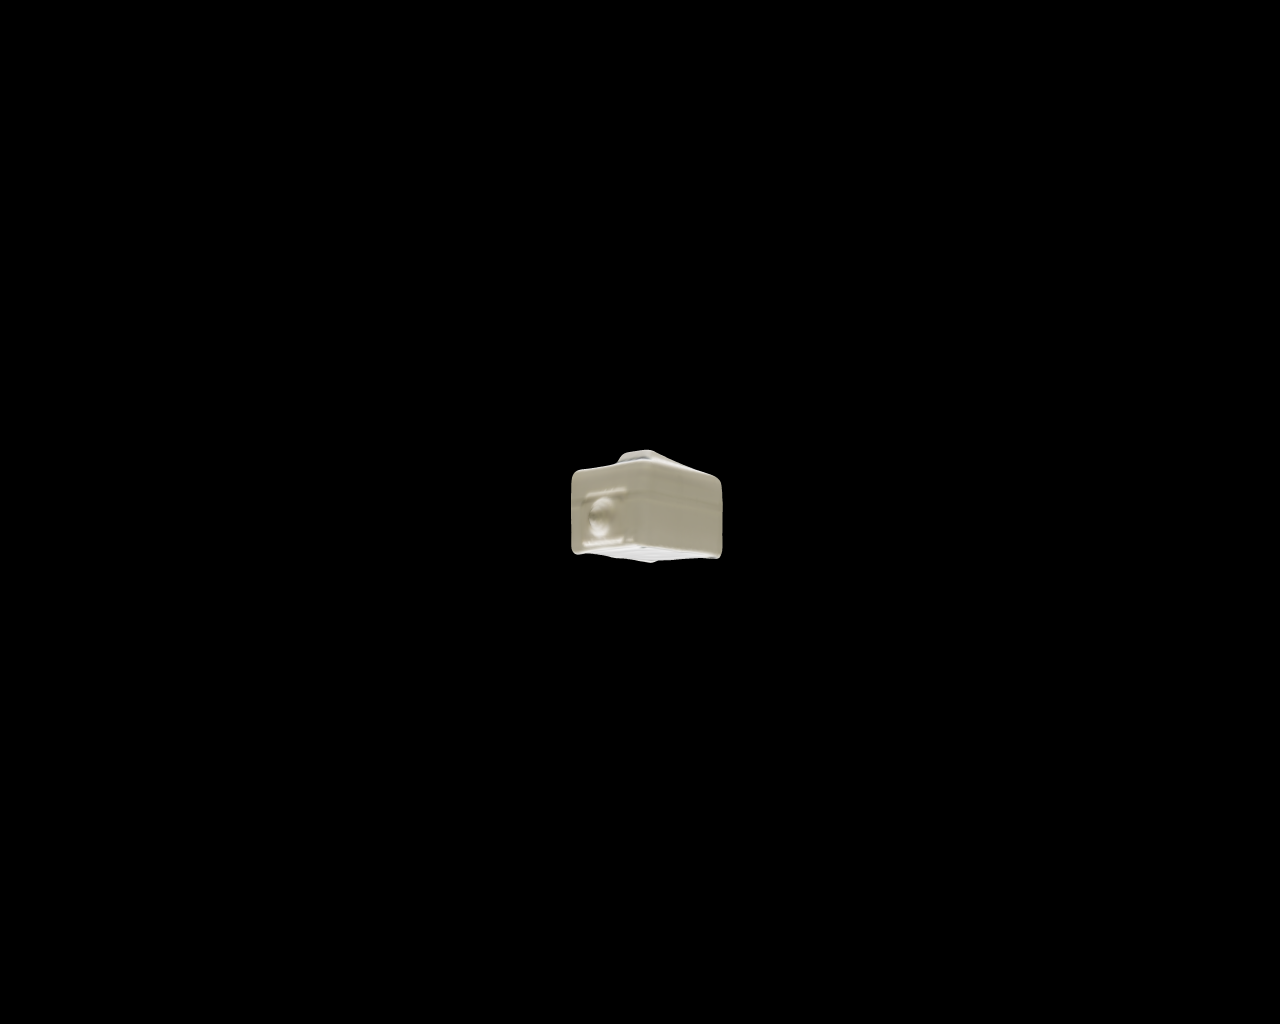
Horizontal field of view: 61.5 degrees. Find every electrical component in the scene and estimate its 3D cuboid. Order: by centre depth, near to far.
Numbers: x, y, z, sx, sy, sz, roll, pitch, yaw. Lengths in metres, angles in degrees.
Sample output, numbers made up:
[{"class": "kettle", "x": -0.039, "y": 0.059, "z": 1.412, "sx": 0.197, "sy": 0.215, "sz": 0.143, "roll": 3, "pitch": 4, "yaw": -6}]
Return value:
[{"class": "electrical component", "x": 0.001, "y": -0.003, "z": 0.650, "sx": 0.061, "sy": 0.061, "sz": 0.096, "roll": -7, "pitch": -11, "yaw": 39}]
